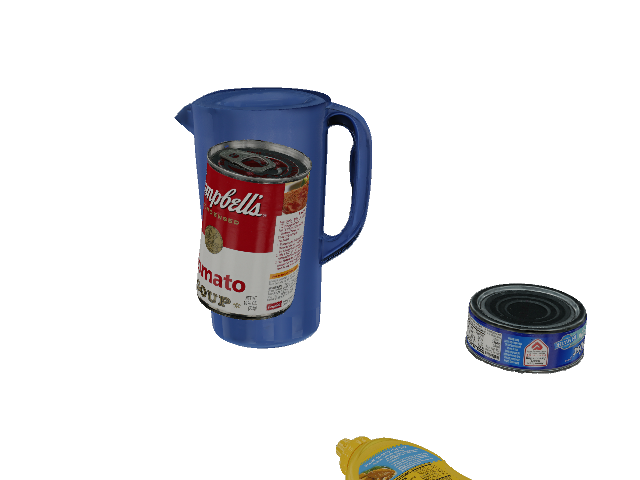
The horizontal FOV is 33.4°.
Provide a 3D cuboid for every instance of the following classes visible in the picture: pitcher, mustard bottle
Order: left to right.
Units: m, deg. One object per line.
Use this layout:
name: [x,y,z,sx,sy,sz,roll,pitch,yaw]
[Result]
pitcher: [-0.045,-0.024,1.031,0.144,0.243,0.149,-13,21,-35]
mustard bottle: [0.078,0.223,0.944,0.096,0.058,0.192,-19,28,-32]

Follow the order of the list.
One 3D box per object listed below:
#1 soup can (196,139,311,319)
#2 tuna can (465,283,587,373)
soup can: [-0.045,-0.007,0.704,0.068,0.102,0.068,7,25,-3]
tuna can: [0.149,0.062,0.774,0.086,0.034,0.086,1,21,0]
